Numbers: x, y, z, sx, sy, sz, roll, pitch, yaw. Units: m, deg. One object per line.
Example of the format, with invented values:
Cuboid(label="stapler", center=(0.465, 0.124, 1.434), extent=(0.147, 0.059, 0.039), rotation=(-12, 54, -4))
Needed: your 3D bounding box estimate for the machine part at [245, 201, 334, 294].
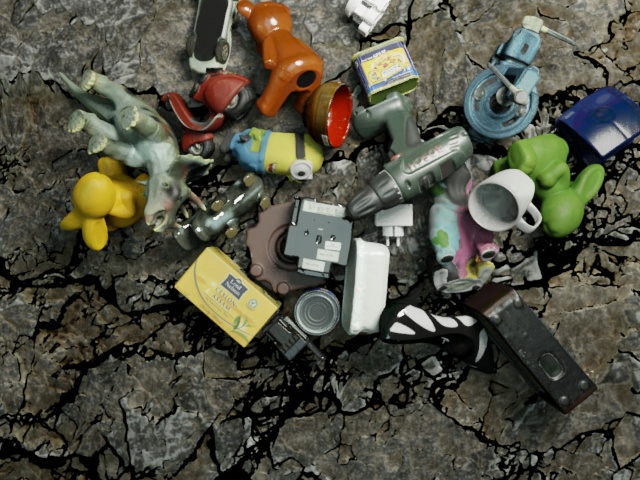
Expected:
Cuboid(label="machine part", center=(-0.050, 0.013, 0.980), extent=(0.179, 0.056, 0.179), rotation=(0, 90, 2))

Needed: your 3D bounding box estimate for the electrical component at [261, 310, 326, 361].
Cuboid(label="electrical component", center=(-0.046, 0.185, 0.974), extent=(0.048, 0.075, 0.119), rotation=(-45, 91, 2))

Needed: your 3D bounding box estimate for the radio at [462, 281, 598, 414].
Cuboid(label="radio", center=(0.356, 0.181, 0.922), extent=(0.073, 0.131, 0.229), rotation=(-41, 89, 1))

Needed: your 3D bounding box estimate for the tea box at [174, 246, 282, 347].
Cuboid(label="tea box", center=(-0.165, 0.101, 0.981), extent=(0.170, 0.068, 0.098), rotation=(39, 93, 3))

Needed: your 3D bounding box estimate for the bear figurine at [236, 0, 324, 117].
Cuboid(label="bear figurine", center=(-0.079, -0.330, 0.959), extent=(0.196, 0.120, 0.132), rotation=(55, 138, 26))

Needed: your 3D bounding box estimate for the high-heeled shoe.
Cuboid(label="high-heeled shoe", center=(0.204, 0.183, 0.911), extent=(0.248, 0.086, 0.145), rotation=(46, 54, -10))

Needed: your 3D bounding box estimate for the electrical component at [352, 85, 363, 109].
Cuboid(label="electrical component", center=(0.036, -0.250, 0.988), extent=(0.063, 0.021, 0.094), rotation=(33, 94, 3))

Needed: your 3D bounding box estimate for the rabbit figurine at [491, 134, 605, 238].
Cuboid(label="rabbit figurine", center=(0.398, -0.085, 0.927), extent=(0.159, 0.121, 0.170), rotation=(-13, 74, -18))

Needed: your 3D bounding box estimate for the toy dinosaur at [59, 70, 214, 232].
Cuboid(label="toy dinosaur", center=(-0.318, -0.184, 0.942), extent=(0.131, 0.192, 0.405), rotation=(-47, 52, 9))

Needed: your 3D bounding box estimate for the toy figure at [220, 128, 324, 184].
Cuboid(label="toy figure", center=(-0.084, -0.159, 0.967), extent=(0.180, 0.082, 0.089), rotation=(14, 93, 5))

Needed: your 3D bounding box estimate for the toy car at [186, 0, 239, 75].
Cuboid(label="toy car", center=(-0.193, -0.401, 0.983), extent=(0.074, 0.056, 0.201), rotation=(11, 90, 10))

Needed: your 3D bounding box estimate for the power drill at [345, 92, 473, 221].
Cuboid(label="power drill", center=(0.119, -0.150, 0.901), extent=(0.232, 0.207, 0.085), rotation=(-25, 134, 4))

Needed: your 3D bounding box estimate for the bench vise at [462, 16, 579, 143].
Cuboid(label="bench vise", center=(0.317, -0.257, 0.876), extent=(0.129, 0.241, 0.223), rotation=(34, 108, -2))

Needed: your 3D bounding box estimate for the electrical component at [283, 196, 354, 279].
Cuboid(label="electrical component", center=(-0.002, -0.003, 0.923), extent=(0.115, 0.058, 0.134), rotation=(12, 90, 2))

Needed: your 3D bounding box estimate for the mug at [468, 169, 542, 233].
Cuboid(label="mug", center=(0.302, -0.064, 0.843), extent=(0.110, 0.107, 0.080), rotation=(38, 136, 16))

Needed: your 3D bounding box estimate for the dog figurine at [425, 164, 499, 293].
Cuboid(label="dog figurine", center=(0.232, -0.038, 0.946), extent=(0.109, 0.191, 0.219), rotation=(-6, 57, 2))

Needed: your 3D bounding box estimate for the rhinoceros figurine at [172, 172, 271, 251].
Cuboid(label="rhinoceros figurine", center=(-0.179, -0.053, 0.961), extent=(0.190, 0.112, 0.073), rotation=(-40, 119, -10))

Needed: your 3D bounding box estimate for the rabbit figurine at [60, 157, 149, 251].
Cuboid(label="rabbit figurine", center=(-0.383, -0.072, 0.939), extent=(0.122, 0.173, 0.162), rotation=(38, 88, -2))

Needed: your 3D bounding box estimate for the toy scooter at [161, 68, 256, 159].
Cuboid(label="toy scooter", center=(-0.211, -0.244, 0.971), extent=(0.135, 0.075, 0.184), rotation=(45, 108, 0))

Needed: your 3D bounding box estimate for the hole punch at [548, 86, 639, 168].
Cuboid(label="hole punch", center=(0.491, -0.199, 0.934), extent=(0.142, 0.092, 0.116), rotation=(-35, 85, 6))
